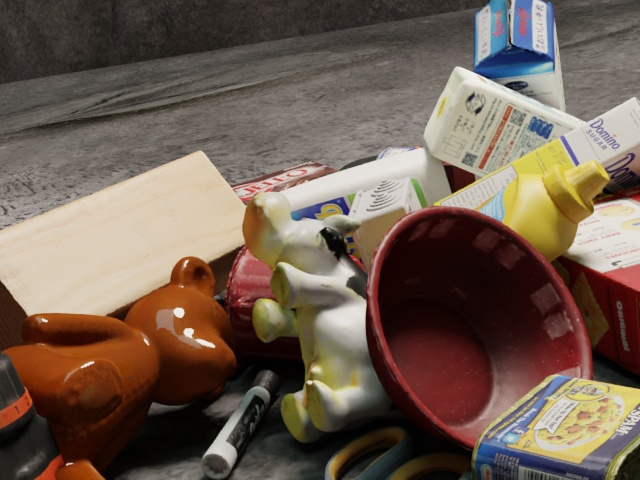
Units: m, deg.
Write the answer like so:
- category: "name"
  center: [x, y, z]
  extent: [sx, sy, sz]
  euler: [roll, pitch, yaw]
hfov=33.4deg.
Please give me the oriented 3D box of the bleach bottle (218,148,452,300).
- category: "bleach bottle"
  center: [-0.006, 0.001, 0.941]
  extent: [0.250, 0.102, 0.068]
  euler: [-19, 15, -9]

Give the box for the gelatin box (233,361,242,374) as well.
- category: "gelatin box"
  center: [-0.091, 0.078, 0.825]
  extent: [0.089, 0.030, 0.073]
  euler: [-3, 17, 23]

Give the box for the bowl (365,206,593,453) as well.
- category: "bowl"
  center: [0.084, 0.062, 0.641]
  extent: [0.161, 0.162, 0.055]
  euler: [-25, -13, -40]

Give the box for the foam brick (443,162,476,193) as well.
- category: "foam brick"
  center: [0.118, -0.062, 1.121]
  extent: [0.078, 0.051, 0.052]
  euler: [3, 20, 35]

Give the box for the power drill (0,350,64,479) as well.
- category: "power drill"
  center: [-0.225, 0.112, 0.565]
  extent: [0.188, 0.184, 0.057]
  euler: [-11, 12, 29]

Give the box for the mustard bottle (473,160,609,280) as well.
- category: "mustard bottle"
  center: [0.115, 0.008, 0.736]
  extent: [0.192, 0.058, 0.096]
  euler: [-39, 11, 25]

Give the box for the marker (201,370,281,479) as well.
- category: "marker"
  center: [-0.049, 0.117, 0.697]
  extent: [0.020, 0.020, 0.121]
  euler: [-5, 18, 16]

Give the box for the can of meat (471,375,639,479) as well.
- category: "can of meat"
  center: [0.138, 0.112, 0.547]
  extent: [0.084, 0.057, 0.101]
  euler: [6, 23, 44]

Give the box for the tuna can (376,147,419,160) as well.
- category: "tuna can"
  center: [0.082, -0.047, 1.037]
  extent: [0.034, 0.086, 0.086]
  euler: [2, 21, 28]

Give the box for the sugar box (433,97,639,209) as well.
- category: "sugar box"
  center: [0.187, -0.039, 0.855]
  extent: [0.176, 0.048, 0.093]
  euler: [-27, -26, 13]

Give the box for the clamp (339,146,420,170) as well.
- category: "clamp"
  center: [0.039, -0.055, 1.166]
  extent: [0.209, 0.036, 0.165]
  euler: [-21, 23, -24]

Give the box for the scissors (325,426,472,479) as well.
- category: "scissors"
  center: [0.016, 0.152, 0.556]
  extent: [0.096, 0.016, 0.201]
  euler: [0, 20, 28]

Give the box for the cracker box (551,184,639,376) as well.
- category: "cracker box"
  center: [0.246, 0.023, 0.747]
  extent: [0.164, 0.072, 0.214]
  euler: [-15, 19, -16]

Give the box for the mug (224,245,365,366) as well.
- category: "mug"
  center: [-0.018, 0.049, 0.768]
  extent: [0.082, 0.093, 0.117]
  euler: [3, -2, 21]

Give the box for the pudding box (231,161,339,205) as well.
- category: "pudding box"
  center: [-0.033, -0.042, 1.066]
  extent: [0.113, 0.039, 0.090]
  euler: [-17, 22, -24]

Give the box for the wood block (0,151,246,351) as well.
- category: "wood block"
  center: [-0.152, 0.022, 0.779]
  extent: [0.205, 0.090, 0.091]
  euler: [-28, -16, -44]
